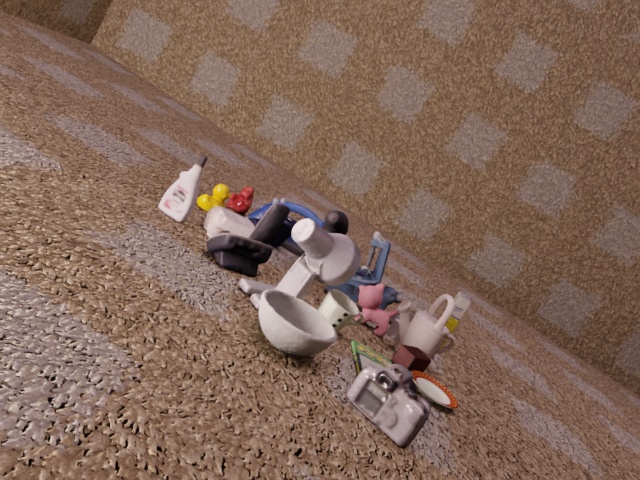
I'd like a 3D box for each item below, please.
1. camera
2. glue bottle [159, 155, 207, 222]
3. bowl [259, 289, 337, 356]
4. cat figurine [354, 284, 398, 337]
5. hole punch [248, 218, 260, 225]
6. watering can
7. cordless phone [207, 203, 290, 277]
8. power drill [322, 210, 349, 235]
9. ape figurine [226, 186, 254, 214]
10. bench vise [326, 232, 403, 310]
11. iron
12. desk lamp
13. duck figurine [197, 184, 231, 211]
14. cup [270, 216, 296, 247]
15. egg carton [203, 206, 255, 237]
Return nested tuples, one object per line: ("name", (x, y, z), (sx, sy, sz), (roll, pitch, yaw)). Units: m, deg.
("camera", (0.147, 0.289, 1.063), (0.142, 0.101, 0.137), (38, 12, 27))
("glue bottle", (-0.324, -0.133, 1.406), (0.078, 0.173, 0.037), (33, 11, 3))
("bowl", (-0.055, 0.170, 1.093), (0.167, 0.074, 0.167), (31, 11, -6))
("cat figurine", (0.146, 0.174, 1.513), (0.128, 0.117, 0.067), (33, 11, 3))
("hole punch", (-0.171, -0.032, 1.602), (0.101, 0.091, 0.109), (32, 11, -2))
("watering can", (0.273, 0.220, 1.462), (0.173, 0.194, 0.100), (25, 13, -32))
("cordless phone", (-0.161, -0.020, 1.332), (0.148, 0.185, 0.093), (20, 17, -48))
("power drill", (0.015, 0.006, 1.643), (0.075, 0.208, 0.230), (34, 11, 7))
("ape figurine", (-0.244, -0.132, 1.830), (0.077, 0.092, 0.076), (40, 14, 36))
("bench vise", (0.150, 0.094, 1.602), (0.208, 0.219, 0.121), (25, 13, -32))
("iron", (-0.093, -0.057, 1.793), (0.259, 0.141, 0.118), (30, 11, -13))
("desk lamp", (-0.033, 0.062, 1.258), (0.204, 0.213, 0.117), (20, 16, -46))
("duck figurine", (-0.300, -0.125, 1.661), (0.077, 0.086, 0.105), (38, 12, 27))
("cup", (-0.124, -0.030, 1.713), (0.092, 0.095, 0.118), (31, 11, -4))
("egg carton", (-0.227, -0.027, 1.484), (0.151, 0.069, 0.107), (25, 13, -31))
